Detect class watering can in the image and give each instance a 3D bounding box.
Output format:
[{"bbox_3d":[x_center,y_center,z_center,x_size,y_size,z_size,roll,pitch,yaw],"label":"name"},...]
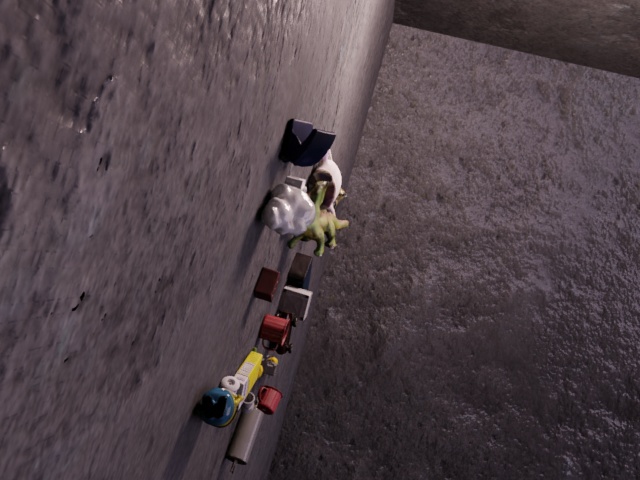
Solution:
[{"bbox_3d":[0.028,-0.177,1.953,0.228,0.104,0.342,-63,150,-65],"label":"watering can"}]

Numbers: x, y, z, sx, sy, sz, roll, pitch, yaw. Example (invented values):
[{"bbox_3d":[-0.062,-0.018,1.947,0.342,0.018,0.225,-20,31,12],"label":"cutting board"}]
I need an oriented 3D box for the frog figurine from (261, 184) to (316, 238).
[{"bbox_3d":[-0.082,-0.076,1.274,0.158,0.122,0.138,26,46,-75],"label":"frog figurine"}]

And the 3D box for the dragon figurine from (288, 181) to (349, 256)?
[{"bbox_3d":[0.005,-0.090,1.780,0.416,0.123,0.238,-34,139,-52],"label":"dragon figurine"}]
